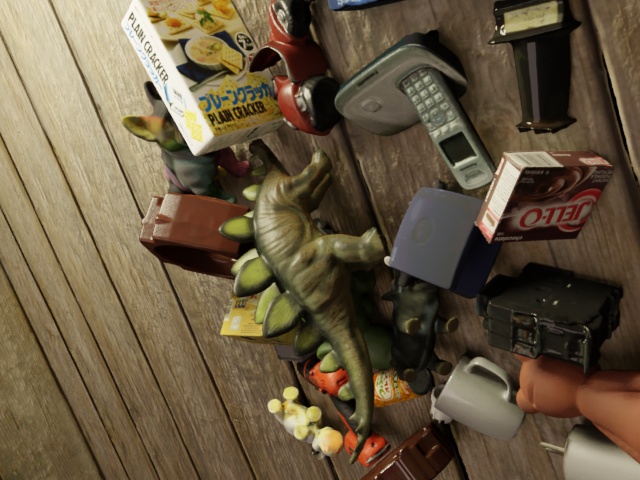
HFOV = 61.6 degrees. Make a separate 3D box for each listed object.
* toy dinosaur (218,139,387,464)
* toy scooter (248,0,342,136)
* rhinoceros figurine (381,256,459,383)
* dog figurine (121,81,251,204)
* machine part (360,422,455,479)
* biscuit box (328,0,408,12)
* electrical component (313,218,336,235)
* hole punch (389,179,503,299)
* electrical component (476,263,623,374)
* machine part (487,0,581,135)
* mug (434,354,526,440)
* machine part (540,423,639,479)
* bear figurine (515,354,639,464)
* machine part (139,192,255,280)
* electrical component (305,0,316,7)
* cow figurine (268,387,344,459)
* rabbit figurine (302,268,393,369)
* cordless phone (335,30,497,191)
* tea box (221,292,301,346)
[{"bbox_3d":[-0.014,0.038,0.712,0.472,0.199,0.105,60,175,27],"label":"toy dinosaur"},{"bbox_3d":[-0.043,-0.224,0.732,0.135,0.075,0.183,-4,109,52],"label":"toy scooter"},{"bbox_3d":[0.130,0.098,0.725,0.112,0.073,0.190,-125,29,-67],"label":"rhinoceros figurine"},{"bbox_3d":[-0.226,-0.144,0.860,0.192,0.108,0.219,0,146,42],"label":"dog figurine"},{"bbox_3d":[0.123,0.343,0.805,0.056,0.179,0.179,50,137,18],"label":"machine part"},{"bbox_3d":[0.096,-0.288,0.568,0.203,0.063,0.059,8,116,42],"label":"biscuit box"},{"bbox_3d":[-0.002,-0.003,0.851,0.094,0.021,0.063,37,133,26],"label":"electrical component"},{"bbox_3d":[0.142,-0.001,0.626,0.116,0.092,0.142,22,93,31],"label":"hole punch"},{"bbox_3d":[0.243,0.078,0.585,0.134,0.115,0.058,13,118,38],"label":"electrical component"},{"bbox_3d":[0.216,-0.174,0.533,0.084,0.039,0.138,-4,107,37],"label":"machine part"},{"bbox_3d":[0.222,0.205,0.711,0.107,0.081,0.109,30,126,16],"label":"mug"},{"bbox_3d":[0.367,0.262,0.592,0.243,0.079,0.079,3,114,45],"label":"machine part"},{"bbox_3d":[0.319,0.165,0.582,0.196,0.132,0.120,19,125,59],"label":"bear figurine"},{"bbox_3d":[-0.174,0.000,0.879,0.202,0.087,0.201,12,163,4],"label":"machine part"},{"bbox_3d":[-0.010,-0.341,0.656,0.102,0.045,0.078,-14,100,48],"label":"electrical component"},{"bbox_3d":[-0.019,0.363,1.029,0.168,0.068,0.098,32,152,36],"label":"cow figurine"},{"bbox_3d":[0.047,0.138,0.816,0.170,0.121,0.159,44,141,-1],"label":"rabbit figurine"},{"bbox_3d":[0.117,-0.131,0.623,0.147,0.089,0.184,-25,98,48],"label":"cordless phone"},{"bbox_3d":[-0.100,0.128,0.934,0.170,0.068,0.098,-10,62,56],"label":"tea box"}]
